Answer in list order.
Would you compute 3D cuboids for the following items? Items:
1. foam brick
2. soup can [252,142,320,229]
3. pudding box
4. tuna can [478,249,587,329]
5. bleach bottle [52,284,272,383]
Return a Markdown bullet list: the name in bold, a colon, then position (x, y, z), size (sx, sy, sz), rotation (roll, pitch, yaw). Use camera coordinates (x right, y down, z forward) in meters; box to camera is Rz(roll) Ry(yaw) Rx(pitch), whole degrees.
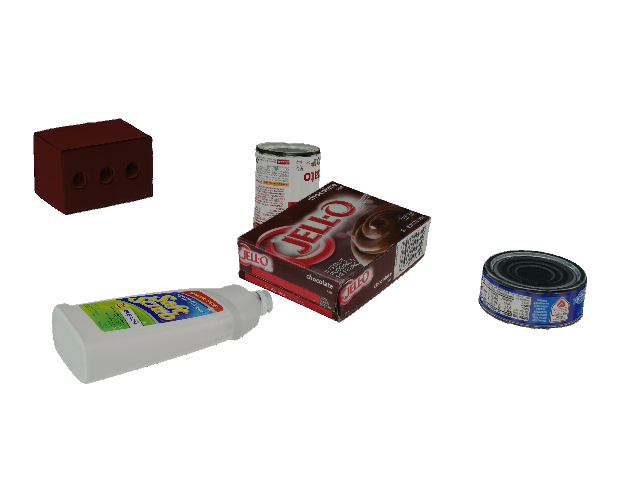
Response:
- **foam brick**: position (-0.177, -0.059, 0.829), size (0.078, 0.053, 0.051), rotation (-15, 32, -34)
- **soup can**: position (-0.036, -0.046, 1.094), size (0.068, 0.102, 0.068), rotation (3, 14, -1)
- **pudding box**: position (0.010, 0.005, 0.751), size (0.090, 0.039, 0.113), rotation (23, 35, 30)
- **tuna can**: position (0.174, 0.039, 0.876), size (0.086, 0.034, 0.086), rotation (2, 22, -1)
- **bleach bottle**: position (-0.174, 0.093, 1.237), size (0.250, 0.068, 0.103), rotation (-13, 32, -31)
